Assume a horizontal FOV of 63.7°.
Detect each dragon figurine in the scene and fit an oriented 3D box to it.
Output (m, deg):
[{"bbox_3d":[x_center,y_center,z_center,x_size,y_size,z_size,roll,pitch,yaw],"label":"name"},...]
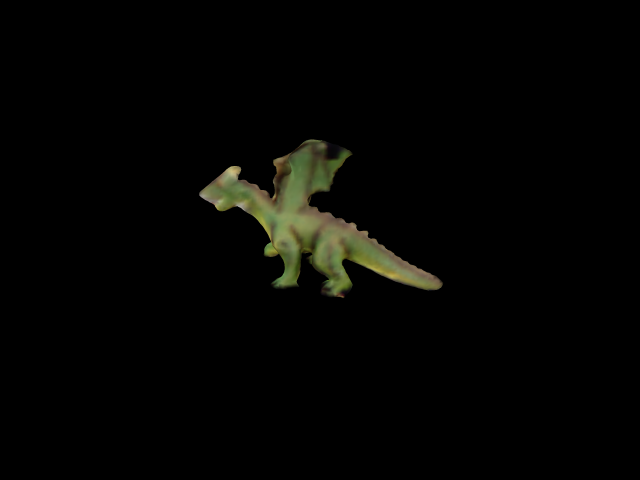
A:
[{"bbox_3d":[0.003,-0.043,0.850,0.410,0.238,0.124,4,25,9],"label":"dragon figurine"}]
